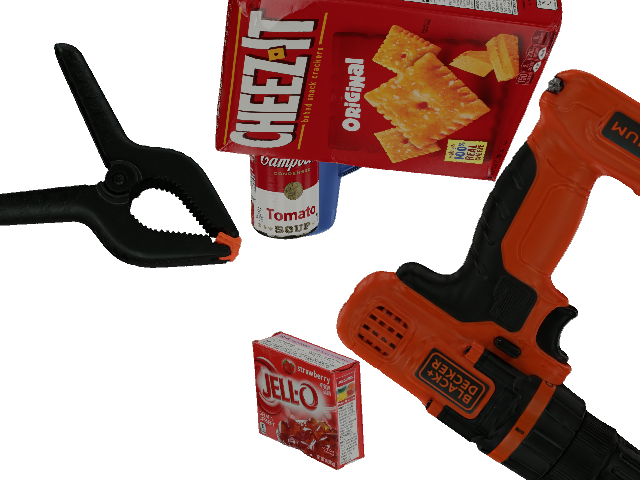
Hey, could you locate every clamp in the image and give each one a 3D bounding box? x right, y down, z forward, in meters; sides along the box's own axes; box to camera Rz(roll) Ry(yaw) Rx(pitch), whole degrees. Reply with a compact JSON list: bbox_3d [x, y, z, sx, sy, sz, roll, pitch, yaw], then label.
[{"bbox_3d":[-0.151,-0.050,0.798,0.210,0.164,0.036,22,-19,-1],"label":"clamp"}]

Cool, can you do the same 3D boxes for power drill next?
[{"bbox_3d":[0.126,0.026,0.526,0.184,0.188,0.057,34,11,5],"label":"power drill"}]

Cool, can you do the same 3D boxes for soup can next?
[{"bbox_3d":[-0.035,-0.061,1.026,0.068,0.102,0.068,0,27,0],"label":"soup can"}]

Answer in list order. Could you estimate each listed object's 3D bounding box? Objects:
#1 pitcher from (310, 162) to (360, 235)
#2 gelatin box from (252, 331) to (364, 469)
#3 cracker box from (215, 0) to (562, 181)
[{"bbox_3d":[-0.015,-0.131,1.318,0.144,0.243,0.149,-10,27,-29],"label":"pitcher"},{"bbox_3d":[-0.010,0.111,0.752,0.030,0.073,0.089,-17,21,-39],"label":"gelatin box"},{"bbox_3d":[0.039,-0.122,0.740,0.213,0.072,0.164,5,-35,-6],"label":"cracker box"}]
